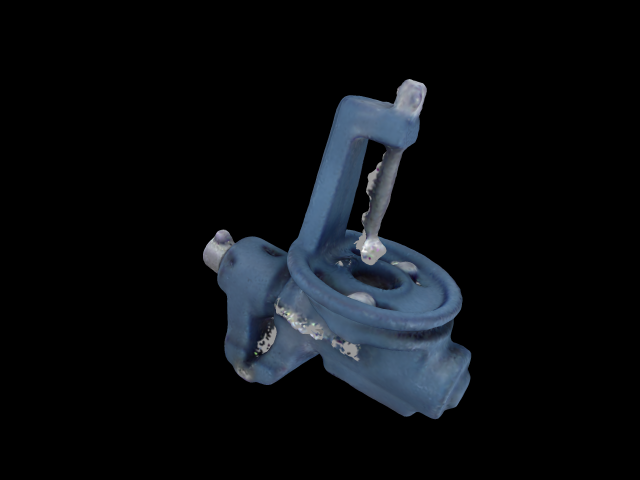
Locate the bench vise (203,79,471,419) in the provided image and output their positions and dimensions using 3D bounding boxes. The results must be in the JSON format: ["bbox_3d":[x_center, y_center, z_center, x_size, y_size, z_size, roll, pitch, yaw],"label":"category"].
[{"bbox_3d":[0.001,0.005,0.389,0.207,0.220,0.121,3,17,12],"label":"bench vise"}]
